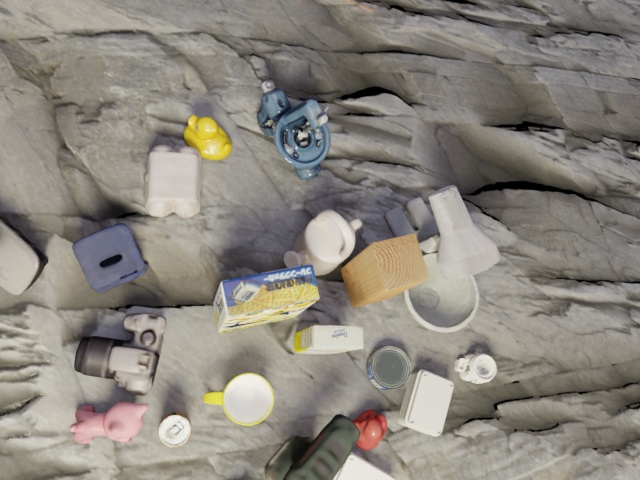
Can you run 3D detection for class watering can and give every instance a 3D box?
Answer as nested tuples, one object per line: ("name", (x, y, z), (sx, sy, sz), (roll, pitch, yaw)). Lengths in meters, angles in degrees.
("watering can", (0.011, 0.006, 1.101), (0.101, 0.194, 0.173), (37, 69, -2))

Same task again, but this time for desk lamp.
("desk lamp", (0.245, -0.012, 1.156), (0.118, 0.213, 0.203), (-26, 82, -20))

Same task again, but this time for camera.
("camera", (-0.349, 0.193, 1.004), (0.137, 0.100, 0.143), (11, 72, -11))

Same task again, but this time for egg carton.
("egg carton", (-0.288, -0.115, 1.124), (0.107, 0.069, 0.150), (1, 74, -14))

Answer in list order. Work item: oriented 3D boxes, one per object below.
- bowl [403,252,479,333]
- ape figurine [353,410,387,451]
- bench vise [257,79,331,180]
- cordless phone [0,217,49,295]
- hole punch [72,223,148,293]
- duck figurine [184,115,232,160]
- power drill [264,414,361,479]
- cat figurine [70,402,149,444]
("bowl", (0.240, 0.114, 1.194), (0.168, 0.074, 0.167), (4, 74, -13))
("ape figurine", (0.093, 0.357, 1.077), (0.078, 0.092, 0.076), (12, 72, -11))
("bench vise", (-0.058, -0.234, 1.137), (0.207, 0.219, 0.122), (40, 69, -1))
("cordless phone", (-0.544, 0.009, 0.960), (0.147, 0.185, 0.094), (39, 69, -1))
("hole punch", (-0.380, 0.034, 1.046), (0.109, 0.091, 0.101), (-26, 82, -20))
("duck figurine", (-0.225, -0.214, 1.159), (0.104, 0.086, 0.077), (32, 69, -4))
("power drill", (-0.031, 0.397, 0.971), (0.075, 0.208, 0.230), (43, 69, 1))
("cat figurine", (-0.352, 0.308, 0.961), (0.128, 0.117, 0.067), (-2, 75, -15))
